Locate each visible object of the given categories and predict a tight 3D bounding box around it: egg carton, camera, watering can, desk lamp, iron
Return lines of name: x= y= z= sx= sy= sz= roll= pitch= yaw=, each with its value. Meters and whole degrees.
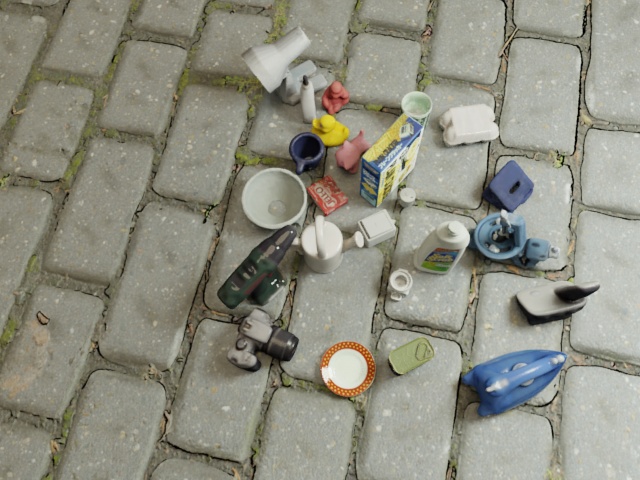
egg carton: x=0.395 y=-0.304 z=1.525 sx=0.150 sy=0.069 sz=0.107 roll=-8 pitch=71 yaw=-1
camera: x=-0.129 y=0.244 z=1.337 sx=0.136 sy=0.101 sz=0.143 roll=23 pitch=73 yaw=10
watering can: x=0.012 y=0.003 z=1.367 sx=0.173 sy=0.194 sz=0.101 roll=-22 pitch=71 yaw=-5
desk lamp: x=-0.094 y=-0.459 z=1.520 sx=0.203 sy=0.213 sz=0.118 roll=-32 pitch=73 yaw=-9
iron: x=0.458 y=0.297 z=1.277 sx=0.258 sy=0.141 sz=0.118 roll=-23 pitch=71 yaw=-6

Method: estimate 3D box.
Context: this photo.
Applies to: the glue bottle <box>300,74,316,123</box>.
glue bottle: x=-0.034 y=-0.383 z=1.512 sx=0.037 sy=0.173 sz=0.078 roll=-3 pitch=71 yaw=1

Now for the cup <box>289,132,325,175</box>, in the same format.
cup: x=-0.036 y=-0.209 z=1.494 sx=0.091 sy=0.095 sz=0.118 roll=15 pitch=72 yaw=7

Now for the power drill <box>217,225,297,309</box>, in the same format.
power drill: x=-0.135 y=0.076 z=1.339 sx=0.075 sy=0.208 sz=0.230 roll=42 pitch=77 yaw=15

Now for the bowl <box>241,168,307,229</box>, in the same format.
bowl: x=-0.114 y=-0.096 z=1.468 sx=0.167 sy=0.075 sz=0.167 roll=-1 pitch=71 yaw=2

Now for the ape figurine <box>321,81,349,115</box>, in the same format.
ape figurine: x=0.042 y=-0.397 z=1.558 sx=0.078 sy=0.092 sz=0.076 roll=-2 pitch=71 yaw=2

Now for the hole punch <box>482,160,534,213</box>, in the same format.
hole punch: x=0.483 y=-0.133 z=1.451 sx=0.101 sy=0.091 sz=0.109 roll=40 pitch=77 yaw=14

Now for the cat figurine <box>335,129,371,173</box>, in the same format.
cat figurine: x=0.082 y=-0.231 z=1.485 sx=0.067 sy=0.118 sz=0.128 roll=30 pitch=75 yaw=12

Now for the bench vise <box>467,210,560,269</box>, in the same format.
bench vise: x=0.463 y=-0.016 z=1.343 sx=0.207 sy=0.220 sz=0.121 roll=0 pitch=71 yaw=2

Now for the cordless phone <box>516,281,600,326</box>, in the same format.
cordless phone: x=0.544 y=0.127 z=1.309 sx=0.147 sy=0.185 sz=0.094 roll=-16 pitch=71 yaw=-3

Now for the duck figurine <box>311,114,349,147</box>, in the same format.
duck figurine: x=0.026 y=-0.300 z=1.528 sx=0.104 sy=0.086 sz=0.077 roll=9 pitch=71 yaw=5
